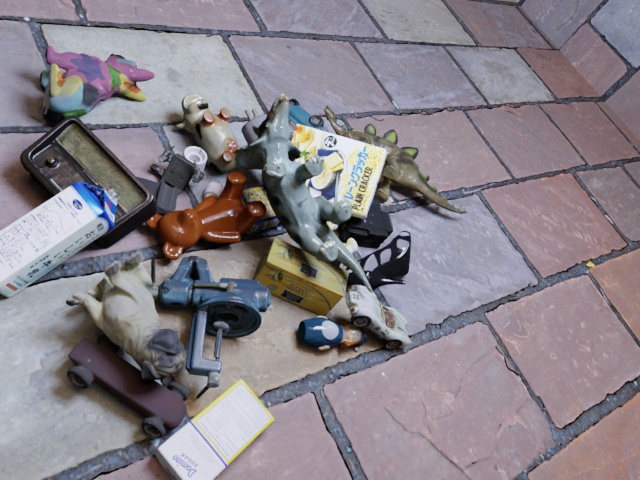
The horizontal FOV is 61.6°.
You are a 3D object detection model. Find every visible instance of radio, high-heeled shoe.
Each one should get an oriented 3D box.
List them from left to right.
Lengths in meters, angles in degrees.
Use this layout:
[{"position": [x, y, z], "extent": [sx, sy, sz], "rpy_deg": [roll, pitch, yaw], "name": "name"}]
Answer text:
[{"position": [-0.423, -0.104, 0.986], "extent": [0.230, 0.073, 0.131], "rpy_deg": [44, 71, 7], "name": "radio"}, {"position": [0.134, 0.043, 1.244], "extent": [0.145, 0.086, 0.249], "rpy_deg": [5, 29, 11], "name": "high-heeled shoe"}]

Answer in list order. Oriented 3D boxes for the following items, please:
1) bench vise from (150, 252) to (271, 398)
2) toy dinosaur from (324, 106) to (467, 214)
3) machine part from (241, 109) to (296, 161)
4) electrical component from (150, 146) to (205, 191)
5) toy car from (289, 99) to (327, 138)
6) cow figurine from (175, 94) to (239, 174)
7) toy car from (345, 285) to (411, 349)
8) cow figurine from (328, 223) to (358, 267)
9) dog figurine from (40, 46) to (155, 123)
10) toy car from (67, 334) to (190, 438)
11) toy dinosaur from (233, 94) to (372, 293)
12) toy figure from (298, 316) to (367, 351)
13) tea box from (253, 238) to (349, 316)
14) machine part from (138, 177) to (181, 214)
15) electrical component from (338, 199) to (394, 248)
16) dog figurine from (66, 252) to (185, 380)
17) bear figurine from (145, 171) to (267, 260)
[{"position": [-0.198, 0.138, 0.931], "extent": [0.223, 0.128, 0.241], "rpy_deg": [13, 47, -18], "name": "bench vise"}, {"position": [0.194, -0.196, 1.418], "extent": [0.471, 0.105, 0.198], "rpy_deg": [42, 43, -1], "name": "toy dinosaur"}, {"position": [-0.101, -0.181, 1.163], "extent": [0.079, 0.079, 0.243], "rpy_deg": [-20, 79, -39], "name": "machine part"}, {"position": [-0.293, -0.146, 1.111], "extent": [0.102, 0.078, 0.045], "rpy_deg": [38, 9, -6], "name": "electrical component"}, {"position": [-0.060, -0.267, 1.327], "extent": [0.103, 0.109, 0.162], "rpy_deg": [-38, 71, -26], "name": "toy car"}, {"position": [-0.246, -0.238, 1.198], "extent": [0.085, 0.127, 0.195], "rpy_deg": [-27, 87, -40], "name": "cow figurine"}, {"position": [0.119, 0.158, 1.096], "extent": [0.201, 0.056, 0.073], "rpy_deg": [40, 32, -37], "name": "toy car"}, {"position": [-0.004, -0.003, 1.184], "extent": [0.167, 0.068, 0.098], "rpy_deg": [45, 53, 8], "name": "cow figurine"}, {"position": [-0.464, -0.322, 1.136], "extent": [0.219, 0.108, 0.192], "rpy_deg": [-1, 56, -33], "name": "dog figurine"}, {"position": [-0.301, 0.228, 0.845], "extent": [0.202, 0.053, 0.089], "rpy_deg": [35, 41, -7], "name": "toy car"}, {"position": [-0.040, -0.070, 1.047], "extent": [0.131, 0.192, 0.404], "rpy_deg": [-29, 105, -18], "name": "toy dinosaur"}, {"position": [0.032, 0.188, 1.066], "extent": [0.154, 0.058, 0.064], "rpy_deg": [9, 91, -26], "name": "toy figure"}, {"position": [-0.039, 0.076, 1.079], "extent": [0.169, 0.098, 0.068], "rpy_deg": [23, 47, -11], "name": "tea box"}, {"position": [-0.352, -0.095, 1.072], "extent": [0.139, 0.039, 0.084], "rpy_deg": [19, 54, -18], "name": "machine part"}, {"position": [0.107, -0.044, 1.282], "extent": [0.134, 0.058, 0.115], "rpy_deg": [6, 56, -25], "name": "electrical component"}, {"position": [-0.289, 0.131, 0.874], "extent": [0.190, 0.121, 0.172], "rpy_deg": [51, 12, -5], "name": "dog figurine"}, {"position": [-0.225, -0.046, 1.048], "extent": [0.196, 0.132, 0.120], "rpy_deg": [-12, 61, -42], "name": "bear figurine"}]
